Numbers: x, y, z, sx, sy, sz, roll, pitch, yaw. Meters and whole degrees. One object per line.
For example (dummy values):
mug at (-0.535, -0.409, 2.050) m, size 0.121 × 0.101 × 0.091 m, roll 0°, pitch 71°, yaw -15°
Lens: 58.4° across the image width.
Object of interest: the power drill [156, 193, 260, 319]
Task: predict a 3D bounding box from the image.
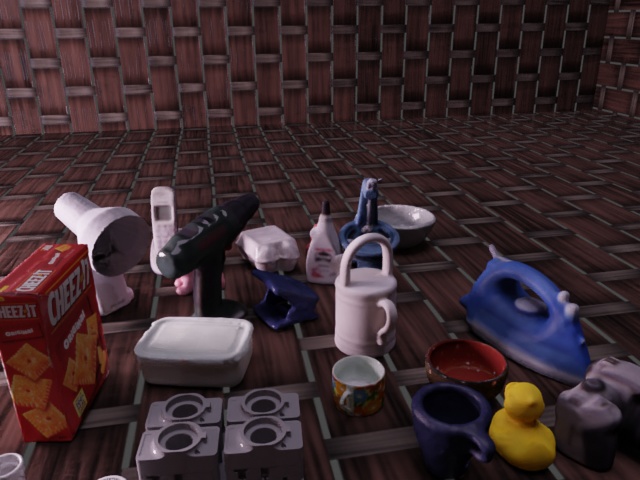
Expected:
power drill at (-0.180, 0.043, 0.995) m, size 0.075 × 0.208 × 0.230 m, roll 12°, pitch 25°, yaw 29°

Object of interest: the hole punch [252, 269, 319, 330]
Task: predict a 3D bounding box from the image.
hole punch at (-0.062, 0.094, 1.023) m, size 0.101 × 0.091 × 0.108 m, roll -14°, pitch 25°, yaw -30°

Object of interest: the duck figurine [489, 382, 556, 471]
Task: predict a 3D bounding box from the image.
duck figurine at (0.252, 0.220, 0.704) m, size 0.077 × 0.086 × 0.104 m, roll -1°, pitch 22°, yaw -2°

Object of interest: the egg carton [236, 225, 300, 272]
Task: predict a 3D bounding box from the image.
egg carton at (-0.112, 0.020, 1.239) m, size 0.107 × 0.069 × 0.149 m, roll -12°, pitch 25°, yaw -28°

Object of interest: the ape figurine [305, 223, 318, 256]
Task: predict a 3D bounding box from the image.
ape figurine at (0.003, 0.005, 1.245) m, size 0.078 × 0.092 × 0.076 m, roll -11°, pitch 24°, yaw -26°

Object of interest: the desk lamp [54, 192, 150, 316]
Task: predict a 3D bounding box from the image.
desk lamp at (-0.403, 0.027, 1.032) m, size 0.202 × 0.214 × 0.118 m, roll 15°, pitch 26°, yaw 33°

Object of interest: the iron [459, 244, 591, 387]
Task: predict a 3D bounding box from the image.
iron at (0.339, 0.110, 0.907) m, size 0.119 × 0.141 × 0.257 m, roll -10°, pitch 24°, yaw -24°

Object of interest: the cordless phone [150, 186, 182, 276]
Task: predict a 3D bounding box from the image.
cordless phone at (-0.279, -0.019, 1.185) m, size 0.147 × 0.185 × 0.094 m, roll -2°, pitch 22°, yaw -5°

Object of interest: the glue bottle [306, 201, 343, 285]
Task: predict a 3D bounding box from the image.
glue bottle at (0.010, 0.004, 1.137) m, size 0.078 × 0.173 × 0.037 m, roll 3°, pitch 22°, yaw 9°

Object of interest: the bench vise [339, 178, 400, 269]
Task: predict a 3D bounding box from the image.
bench vise at (0.085, -0.033, 1.167) m, size 0.122 × 0.220 × 0.206 m, roll -8°, pitch 23°, yaw -19°

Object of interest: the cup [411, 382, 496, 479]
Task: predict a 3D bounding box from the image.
cup at (0.157, 0.234, 0.659) m, size 0.092 × 0.095 × 0.117 m, roll -10°, pitch 24°, yaw -23°

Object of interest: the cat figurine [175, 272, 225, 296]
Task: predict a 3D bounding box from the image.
cat figurine at (-0.253, 0.043, 1.120) m, size 0.128 × 0.118 × 0.067 m, roll -7°, pitch 23°, yaw -17°

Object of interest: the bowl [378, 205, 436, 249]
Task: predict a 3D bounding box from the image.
bowl at (0.184, -0.024, 1.340) m, size 0.167 × 0.075 × 0.167 m, roll 0°, pitch 22°, yaw 0°

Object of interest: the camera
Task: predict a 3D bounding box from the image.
camera at (0.380, 0.215, 0.695) m, size 0.143 × 0.101 × 0.136 m, roll -16°, pitch 26°, yaw -34°

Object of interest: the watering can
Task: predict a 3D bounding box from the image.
watering can at (0.068, 0.079, 0.919) m, size 0.172 × 0.194 × 0.101 m, roll 18°, pitch 28°, yaw 38°
